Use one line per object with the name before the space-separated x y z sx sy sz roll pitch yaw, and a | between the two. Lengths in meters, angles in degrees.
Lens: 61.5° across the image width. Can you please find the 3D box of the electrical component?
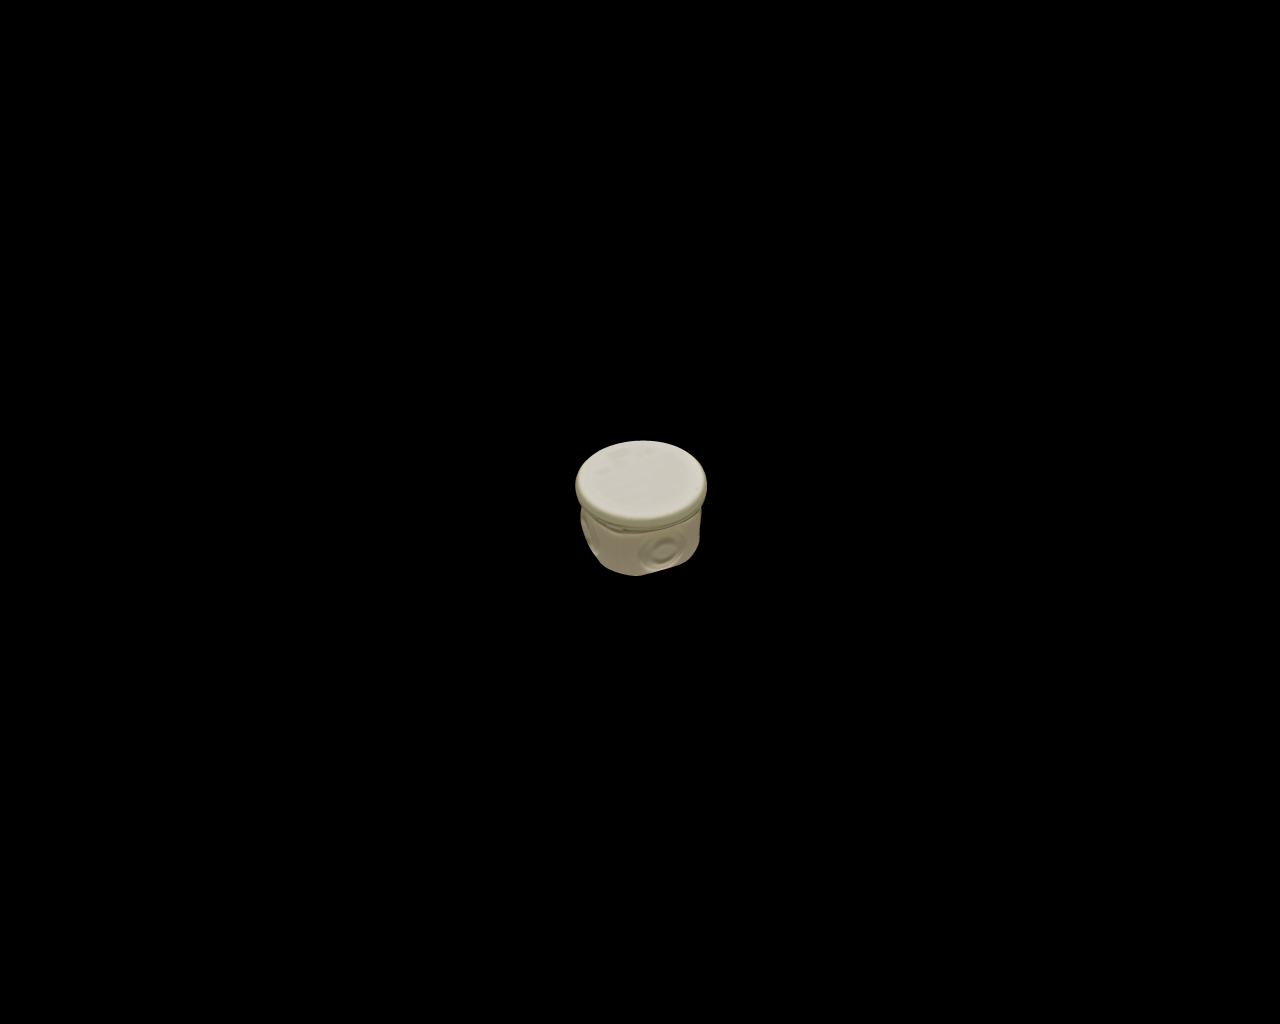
electrical component | 0.001 -0.003 0.650 0.080 0.050 0.080 0 40 0
